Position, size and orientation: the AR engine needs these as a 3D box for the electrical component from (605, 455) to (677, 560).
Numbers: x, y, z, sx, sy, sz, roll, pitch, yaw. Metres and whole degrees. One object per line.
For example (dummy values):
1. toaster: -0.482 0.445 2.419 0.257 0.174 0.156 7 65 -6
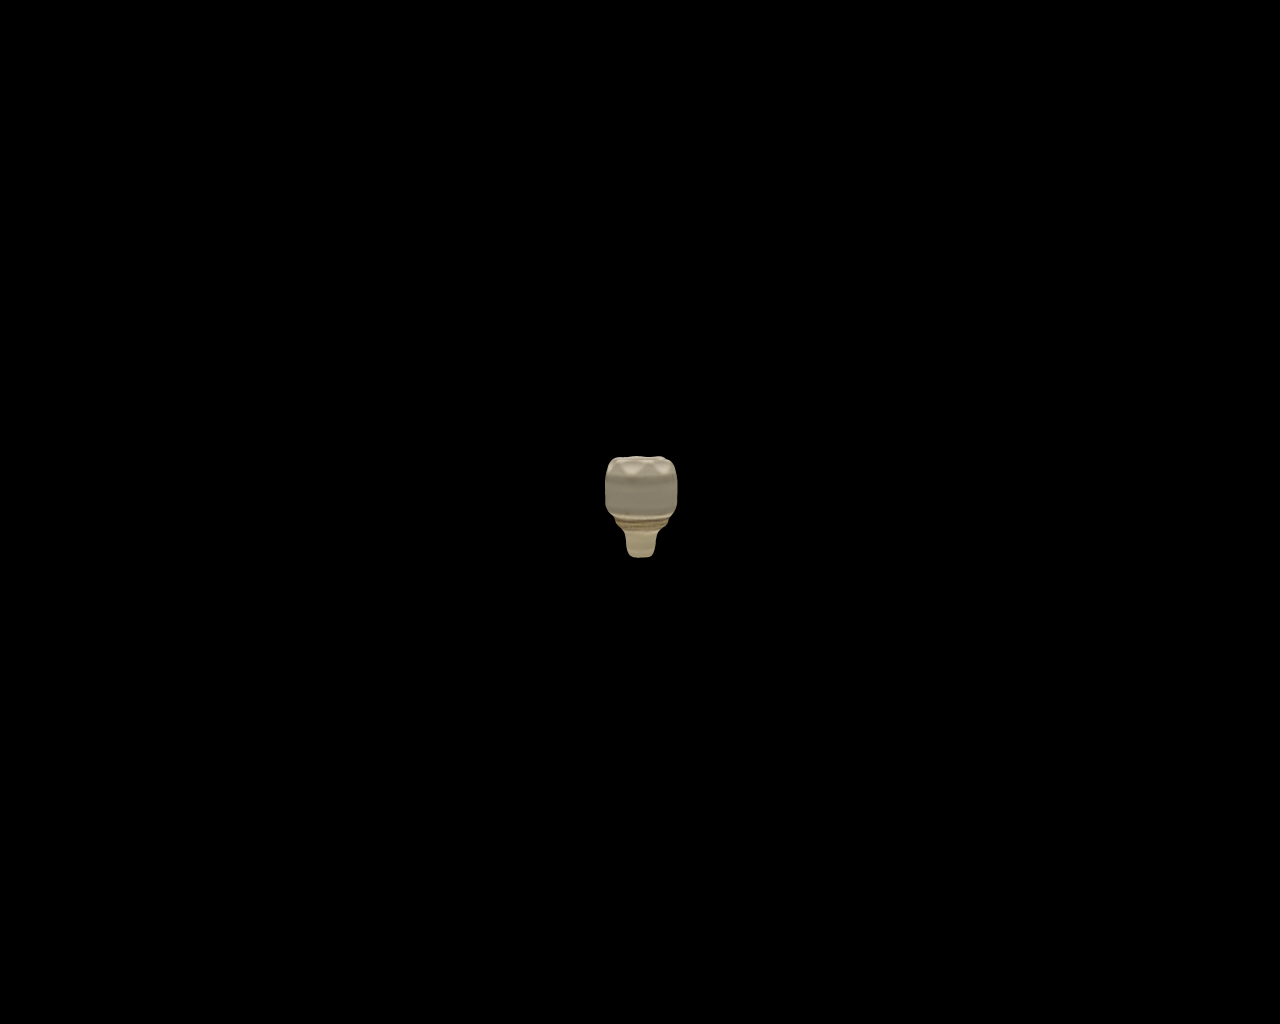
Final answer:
1. electrical component: 0.001 -0.003 0.650 0.043 0.062 0.043 0 7 0
